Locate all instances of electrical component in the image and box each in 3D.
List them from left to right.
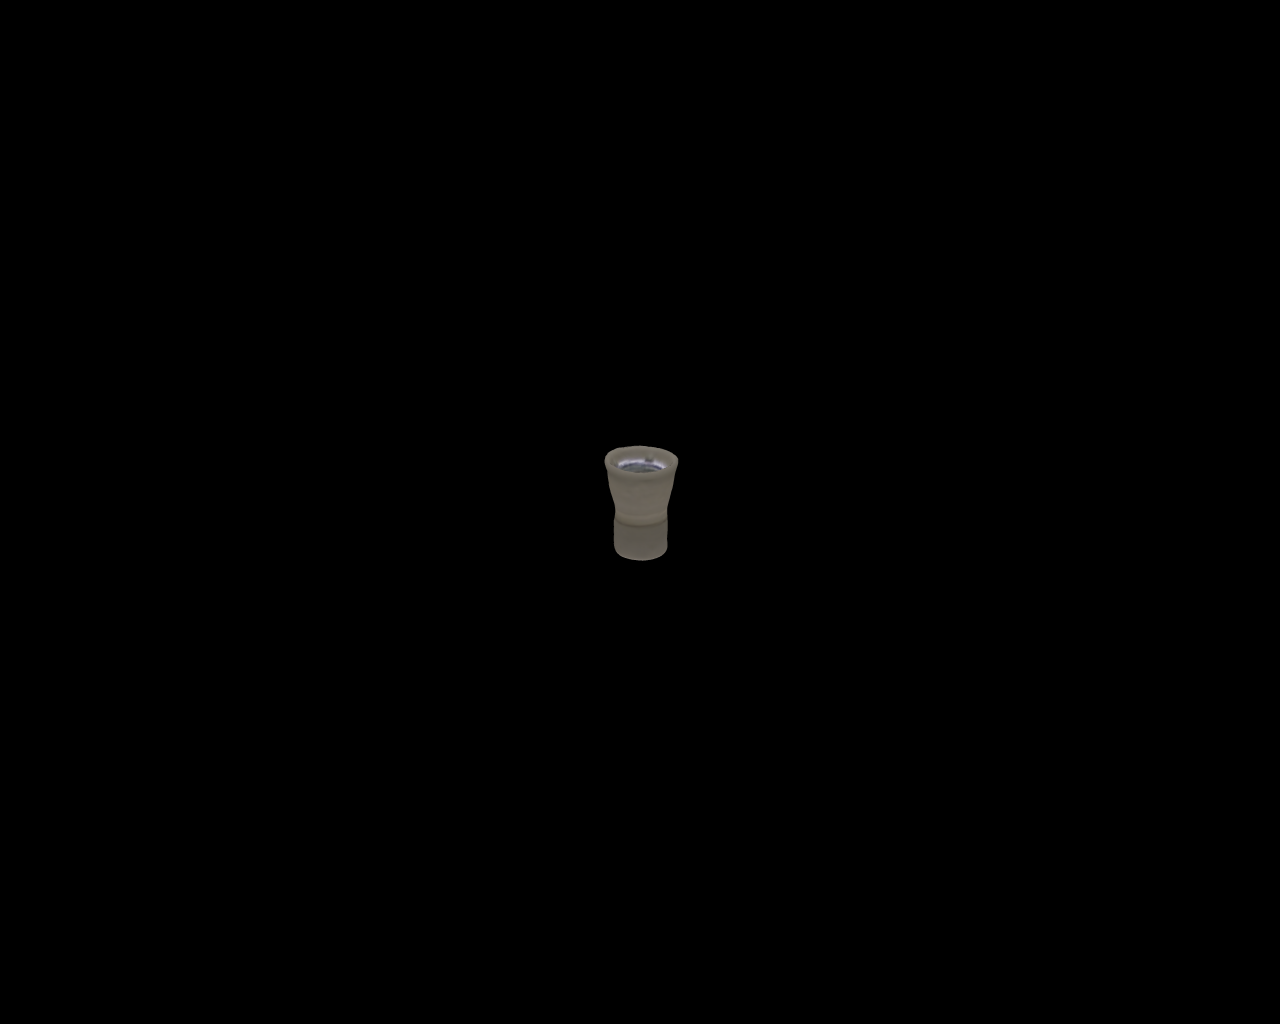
[{"bbox_3d":[0.001,-0.003,0.650,0.044,0.065,0.044,0,24,0],"label":"electrical component"}]
